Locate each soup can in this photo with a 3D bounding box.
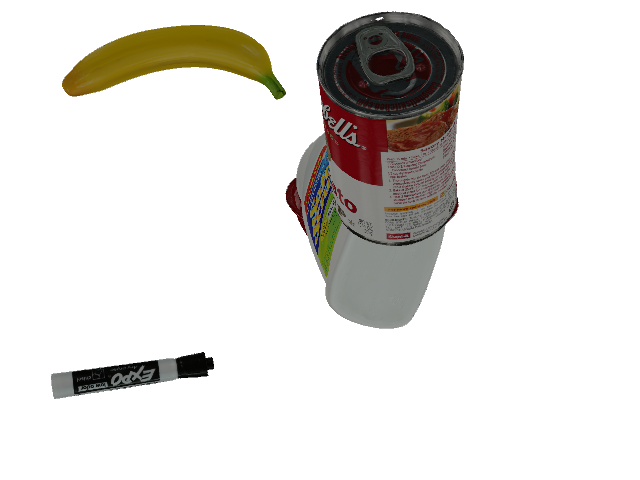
[{"bbox_3d":[0.036,-0.053,0.531,0.068,0.068,0.102,0,-36,6],"label":"soup can"}]

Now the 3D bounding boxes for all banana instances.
[{"bbox_3d":[-0.130,-0.162,0.957,0.197,0.069,0.037,-1,-33,-4],"label":"banana"}]

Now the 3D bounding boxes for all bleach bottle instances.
[{"bbox_3d":[0.021,-0.024,0.822,0.068,0.103,0.251,16,13,-16],"label":"bleach bottle"}]

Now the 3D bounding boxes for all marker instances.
[{"bbox_3d":[-0.141,0.101,0.805,0.121,0.020,0.020,-7,1,-11],"label":"marker"}]

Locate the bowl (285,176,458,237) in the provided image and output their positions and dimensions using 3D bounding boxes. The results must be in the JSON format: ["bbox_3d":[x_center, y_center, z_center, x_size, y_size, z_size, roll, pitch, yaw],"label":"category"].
[{"bbox_3d":[0.047,-0.019,1.009,0.162,0.055,0.162,2,29,-1],"label":"bowl"}]
